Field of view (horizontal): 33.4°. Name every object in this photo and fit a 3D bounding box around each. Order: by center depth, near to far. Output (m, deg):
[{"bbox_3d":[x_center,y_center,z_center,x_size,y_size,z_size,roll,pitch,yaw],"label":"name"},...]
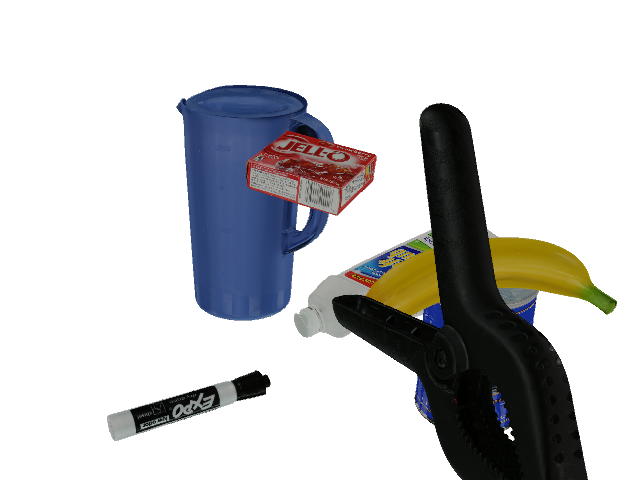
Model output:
[{"bbox_3d":[0.074,0.046,0.528,0.036,0.165,0.210,-7,44,-27],"label":"clamp"},{"bbox_3d":[0.113,0.027,0.762,0.197,0.037,0.070,-4,34,-16],"label":"banana"},{"bbox_3d":[-0.093,0.117,0.767,0.121,0.020,0.020,-14,6,-22],"label":"marker"},{"bbox_3d":[-0.008,-0.059,0.903,0.089,0.030,0.073,18,33,21],"label":"gelatin box"},{"bbox_3d":[0.144,0.094,0.993,0.103,0.140,0.103,2,26,-1],"label":"coffee can"},{"bbox_3d":[-0.074,-0.039,1.153,0.144,0.243,0.149,-5,23,-17],"label":"pitcher"},{"bbox_3d":[0.089,0.054,1.208,0.250,0.068,0.103,-22,38,-24],"label":"bleach bottle"}]
